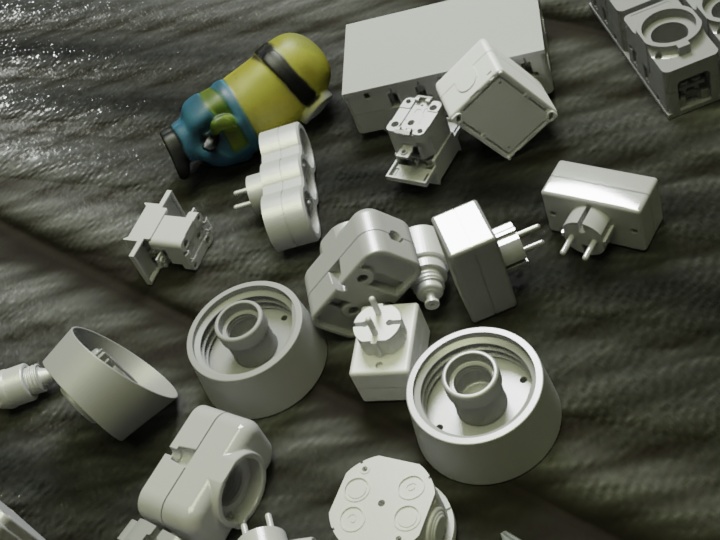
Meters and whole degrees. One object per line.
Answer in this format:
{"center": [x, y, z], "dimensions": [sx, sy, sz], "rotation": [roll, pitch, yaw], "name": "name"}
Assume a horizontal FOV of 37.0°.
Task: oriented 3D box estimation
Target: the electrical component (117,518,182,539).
{"center": [-0.147, 0.217, 0.753], "dimensions": [0.078, 0.058, 0.057], "rotation": [17, 56, 33], "name": "electrical component"}

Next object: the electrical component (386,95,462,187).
{"center": [0.056, -0.116, 0.954], "dimensions": [0.042, 0.063, 0.081], "rotation": [14, 57, 30], "name": "electrical component"}

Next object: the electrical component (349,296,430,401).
{"center": [0.018, 0.051, 0.814], "dimensions": [0.047, 0.076, 0.065], "rotation": [-5, 50, 19], "name": "electrical component"}

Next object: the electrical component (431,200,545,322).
{"center": [0.106, -0.013, 0.830], "dimensions": [0.076, 0.083, 0.047], "rotation": [-23, 46, 2], "name": "electrical component"}

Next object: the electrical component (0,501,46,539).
{"center": [-0.277, 0.199, 0.786], "dimensions": [0.109, 0.108, 0.056], "rotation": [25, 66, 36], "name": "electrical component"}

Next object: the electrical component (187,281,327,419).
{"center": [-0.087, 0.058, 0.863], "dimensions": [0.108, 0.060, 0.108], "rotation": [-12, 48, 13], "name": "electrical component"}

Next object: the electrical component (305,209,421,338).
{"center": [0.000, 0.000, 0.858], "dimensions": [0.095, 0.054, 0.059], "rotation": [-49, 37, 32], "name": "electrical component"}

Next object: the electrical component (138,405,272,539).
{"center": [-0.109, 0.154, 0.793], "dimensions": [0.059, 0.053, 0.095], "rotation": [12, 57, 31], "name": "electrical component"}

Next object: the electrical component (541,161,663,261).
{"center": [0.183, -0.038, 0.844], "dimensions": [0.083, 0.047, 0.075], "rotation": [15, 58, 32], "name": "electrical component"}

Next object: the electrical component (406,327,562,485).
{"center": [0.085, 0.090, 0.765], "dimensions": [0.108, 0.060, 0.108], "rotation": [-12, 48, 13], "name": "electrical component"}

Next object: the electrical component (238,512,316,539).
{"center": [-0.064, 0.203, 0.739], "dimensions": [0.077, 0.044, 0.079], "rotation": [-23, 46, 2], "name": "electrical component"}

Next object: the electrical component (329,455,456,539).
{"center": [0.021, 0.169, 0.728], "dimensions": [0.080, 0.051, 0.080], "rotation": [-12, 47, 13], "name": "electrical component"}

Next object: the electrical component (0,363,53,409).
{"center": [-0.286, 0.097, 0.930], "dimensions": [0.061, 0.035, 0.035], "rotation": [-19, 46, 3], "name": "electrical component"}

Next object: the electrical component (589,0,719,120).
{"center": [0.285, -0.231, 0.962], "dimensions": [0.105, 0.060, 0.186], "rotation": [-21, 46, 4], "name": "electrical component"}

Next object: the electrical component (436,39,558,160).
{"center": [0.122, -0.147, 0.939], "dimensions": [0.062, 0.096, 0.061], "rotation": [-43, 40, 24], "name": "electrical component"}

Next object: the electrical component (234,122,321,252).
{"center": [-0.081, -0.073, 0.980], "dimensions": [0.074, 0.052, 0.138], "rotation": [-15, 47, 9], "name": "electrical component"}

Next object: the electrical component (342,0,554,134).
{"center": [0.082, -0.197, 1.015], "dimensions": [0.186, 0.060, 0.105], "rotation": [-10, 48, 14], "name": "electrical component"}

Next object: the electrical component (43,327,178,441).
{"center": [-0.203, 0.088, 0.863], "dimensions": [0.064, 0.099, 0.099], "rotation": [-45, 49, -9], "name": "electrical component"}

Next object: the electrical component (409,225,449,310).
{"center": [0.053, -0.001, 0.871], "dimensions": [0.040, 0.040, 0.078], "rotation": [-16, 47, 9], "name": "electrical component"}

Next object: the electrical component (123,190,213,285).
{"center": [-0.174, -0.029, 0.988], "dimensions": [0.064, 0.042, 0.081], "rotation": [6, 54, 25], "name": "electrical component"}
